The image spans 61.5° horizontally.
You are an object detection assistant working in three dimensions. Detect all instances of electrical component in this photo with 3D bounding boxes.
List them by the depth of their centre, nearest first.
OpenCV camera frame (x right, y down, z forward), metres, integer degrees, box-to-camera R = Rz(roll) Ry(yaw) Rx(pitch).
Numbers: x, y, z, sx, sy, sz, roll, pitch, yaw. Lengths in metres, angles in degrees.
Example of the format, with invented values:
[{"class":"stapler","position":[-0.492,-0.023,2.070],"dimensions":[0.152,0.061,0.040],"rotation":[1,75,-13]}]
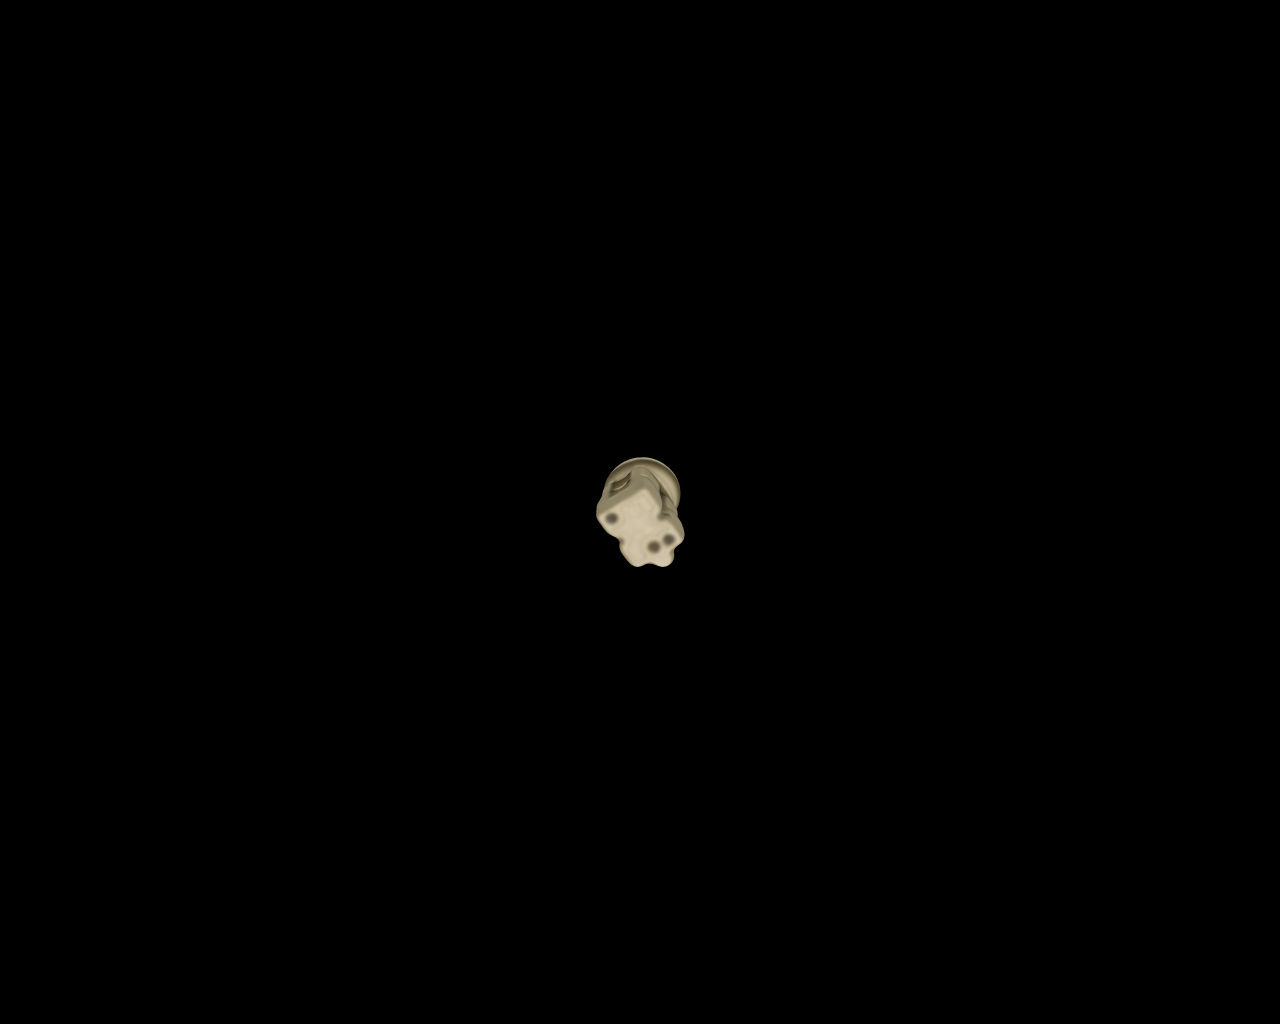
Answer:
[{"class":"electrical component","position":[0.001,-0.003,0.650],"dimensions":[0.048,0.066,0.055],"rotation":[-29,24,14]}]
